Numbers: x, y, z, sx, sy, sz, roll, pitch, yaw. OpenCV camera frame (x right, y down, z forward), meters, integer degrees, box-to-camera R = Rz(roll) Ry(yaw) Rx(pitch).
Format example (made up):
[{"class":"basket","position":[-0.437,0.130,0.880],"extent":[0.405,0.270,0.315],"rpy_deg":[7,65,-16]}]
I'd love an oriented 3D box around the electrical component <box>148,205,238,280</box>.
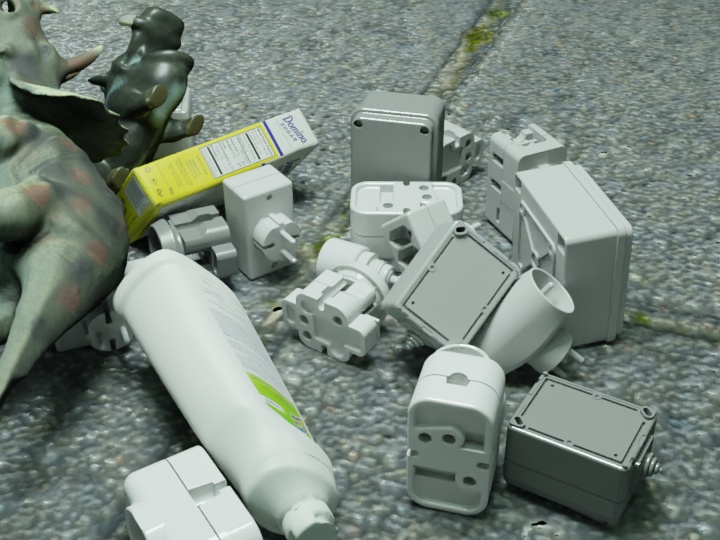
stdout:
[{"class":"electrical component","position":[-0.144,-0.019,0.909],"extent":[0.057,0.058,0.078],"rpy_deg":[-14,37,-22]}]

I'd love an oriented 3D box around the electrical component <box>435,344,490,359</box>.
[{"class":"electrical component","position":[0.070,0.086,0.756],"extent":[0.066,0.055,0.048],"rpy_deg":[26,43,33]}]

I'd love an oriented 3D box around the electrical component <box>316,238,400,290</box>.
[{"class":"electrical component","position":[0.000,0.000,0.893],"extent":[0.078,0.040,0.040],"rpy_deg":[17,39,23]}]

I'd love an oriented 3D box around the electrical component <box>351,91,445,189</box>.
[{"class":"electrical component","position":[0.033,-0.097,0.969],"extent":[0.078,0.113,0.057],"rpy_deg":[8,33,12]}]

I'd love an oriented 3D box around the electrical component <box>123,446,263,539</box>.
[{"class":"electrical component","position":[-0.105,0.160,0.656],"extent":[0.059,0.053,0.095],"rpy_deg":[-20,39,-25]}]

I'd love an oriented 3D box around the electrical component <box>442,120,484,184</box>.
[{"class":"electrical component","position":[0.072,-0.115,1.042],"extent":[0.078,0.058,0.057],"rpy_deg":[-28,46,-33]}]

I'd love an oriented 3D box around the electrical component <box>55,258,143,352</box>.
[{"class":"electrical component","position":[-0.198,0.037,0.837],"extent":[0.083,0.047,0.075],"rpy_deg":[-13,37,-17]}]

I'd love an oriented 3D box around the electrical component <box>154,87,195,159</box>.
[{"class":"electrical component","position":[-0.219,-0.152,1.096],"extent":[0.096,0.061,0.061],"rpy_deg":[-3,35,-3]}]

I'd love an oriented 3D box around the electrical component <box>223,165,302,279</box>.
[{"class":"electrical component","position":[-0.074,-0.032,0.902],"extent":[0.047,0.083,0.076],"rpy_deg":[-22,41,-27]}]

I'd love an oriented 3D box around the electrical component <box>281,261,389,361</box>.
[{"class":"electrical component","position":[-0.012,0.029,0.838],"extent":[0.078,0.058,0.057],"rpy_deg":[21,44,28]}]

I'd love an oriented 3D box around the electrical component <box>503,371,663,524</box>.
[{"class":"electrical component","position":[0.149,0.120,0.701],"extent":[0.096,0.061,0.062],"rpy_deg":[18,39,25]}]

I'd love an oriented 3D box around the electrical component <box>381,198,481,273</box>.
[{"class":"electrical component","position":[0.073,-0.016,0.870],"extent":[0.076,0.083,0.047],"rpy_deg":[-24,0,-28]}]

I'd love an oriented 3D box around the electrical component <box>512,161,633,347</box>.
[{"class":"electrical component","position":[0.164,-0.012,0.850],"extent":[0.056,0.108,0.108],"rpy_deg":[-11,36,-9]}]

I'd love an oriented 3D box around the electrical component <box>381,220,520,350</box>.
[{"class":"electrical component","position":[0.061,0.019,0.801],"extent":[0.096,0.062,0.061],"rpy_deg":[-53,9,-8]}]

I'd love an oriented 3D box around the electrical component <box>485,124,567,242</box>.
[{"class":"electrical component","position":[0.149,-0.074,0.954],"extent":[0.050,0.089,0.055],"rpy_deg":[-16,38,-20]}]

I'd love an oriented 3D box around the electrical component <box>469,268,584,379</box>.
[{"class":"electrical component","position":[0.130,0.050,0.798],"extent":[0.079,0.077,0.043],"rpy_deg":[39,27,-9]}]

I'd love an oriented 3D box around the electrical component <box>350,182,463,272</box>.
[{"class":"electrical component","position":[0.040,-0.038,0.930],"extent":[0.095,0.059,0.053],"rpy_deg":[1,35,2]}]

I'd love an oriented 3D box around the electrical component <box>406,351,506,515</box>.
[{"class":"electrical component","position":[0.063,0.103,0.698],"extent":[0.054,0.095,0.059],"rpy_deg":[9,36,13]}]
